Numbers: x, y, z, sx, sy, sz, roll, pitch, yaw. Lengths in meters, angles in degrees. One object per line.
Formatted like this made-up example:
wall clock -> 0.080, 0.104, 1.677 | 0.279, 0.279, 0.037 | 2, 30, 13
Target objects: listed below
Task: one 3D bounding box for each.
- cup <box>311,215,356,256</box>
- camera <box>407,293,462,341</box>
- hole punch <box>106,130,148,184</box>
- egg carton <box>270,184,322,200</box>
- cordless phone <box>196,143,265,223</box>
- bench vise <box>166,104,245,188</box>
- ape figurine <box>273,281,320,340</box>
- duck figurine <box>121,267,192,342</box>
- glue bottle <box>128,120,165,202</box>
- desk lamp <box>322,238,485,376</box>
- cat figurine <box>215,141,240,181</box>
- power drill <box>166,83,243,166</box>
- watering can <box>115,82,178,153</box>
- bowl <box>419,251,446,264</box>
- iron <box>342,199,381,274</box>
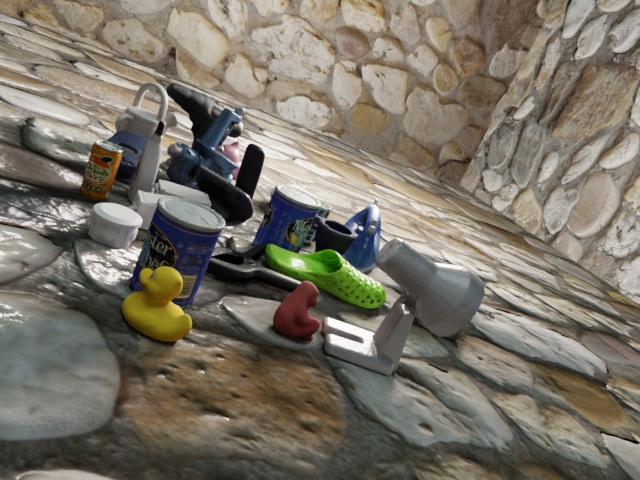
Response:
cup -> 0.012, 0.005, 1.297 | 0.117, 0.095, 0.092 | 32, 18, 23
camera -> 0.255, 0.129, 1.254 | 0.143, 0.101, 0.137 | 27, 17, 7
hole punch -> -0.423, -0.183, 1.258 | 0.108, 0.091, 0.101 | 25, 17, 0
egg carton -> -0.060, -0.099, 1.550 | 0.150, 0.069, 0.107 | 31, 18, 19
cordless phone -> -0.198, -0.145, 1.297 | 0.147, 0.185, 0.094 | 30, 18, 18
bench vise -> -0.260, -0.222, 1.381 | 0.121, 0.220, 0.208 | 29, 17, 13
ape figurine -> -0.031, 0.110, 0.929 | 0.076, 0.092, 0.077 | 16, 19, -27
duck figurine -> -0.212, 0.080, 0.776 | 0.104, 0.086, 0.078 | 31, 18, 20
glue bottle -> -0.345, -0.160, 1.157 | 0.037, 0.173, 0.078 | 15, 20, -30
desk lamp -> 0.137, 0.112, 0.946 | 0.203, 0.213, 0.118 | 21, 17, -13
cat figurine -> -0.235, -0.208, 1.548 | 0.127, 0.118, 0.067 | 28, 17, 9
power drill -> -0.318, -0.277, 1.482 | 0.230, 0.208, 0.075 | 9, 23, -42
watering can -> -0.424, -0.291, 1.403 | 0.101, 0.194, 0.173 | 25, 17, 0
bowl -> 0.272, 0.095, 1.424 | 0.167, 0.075, 0.167 | 23, 17, -7
iron -> 0.114, -0.015, 1.417 | 0.118, 0.141, 0.258 | 24, 17, -3
